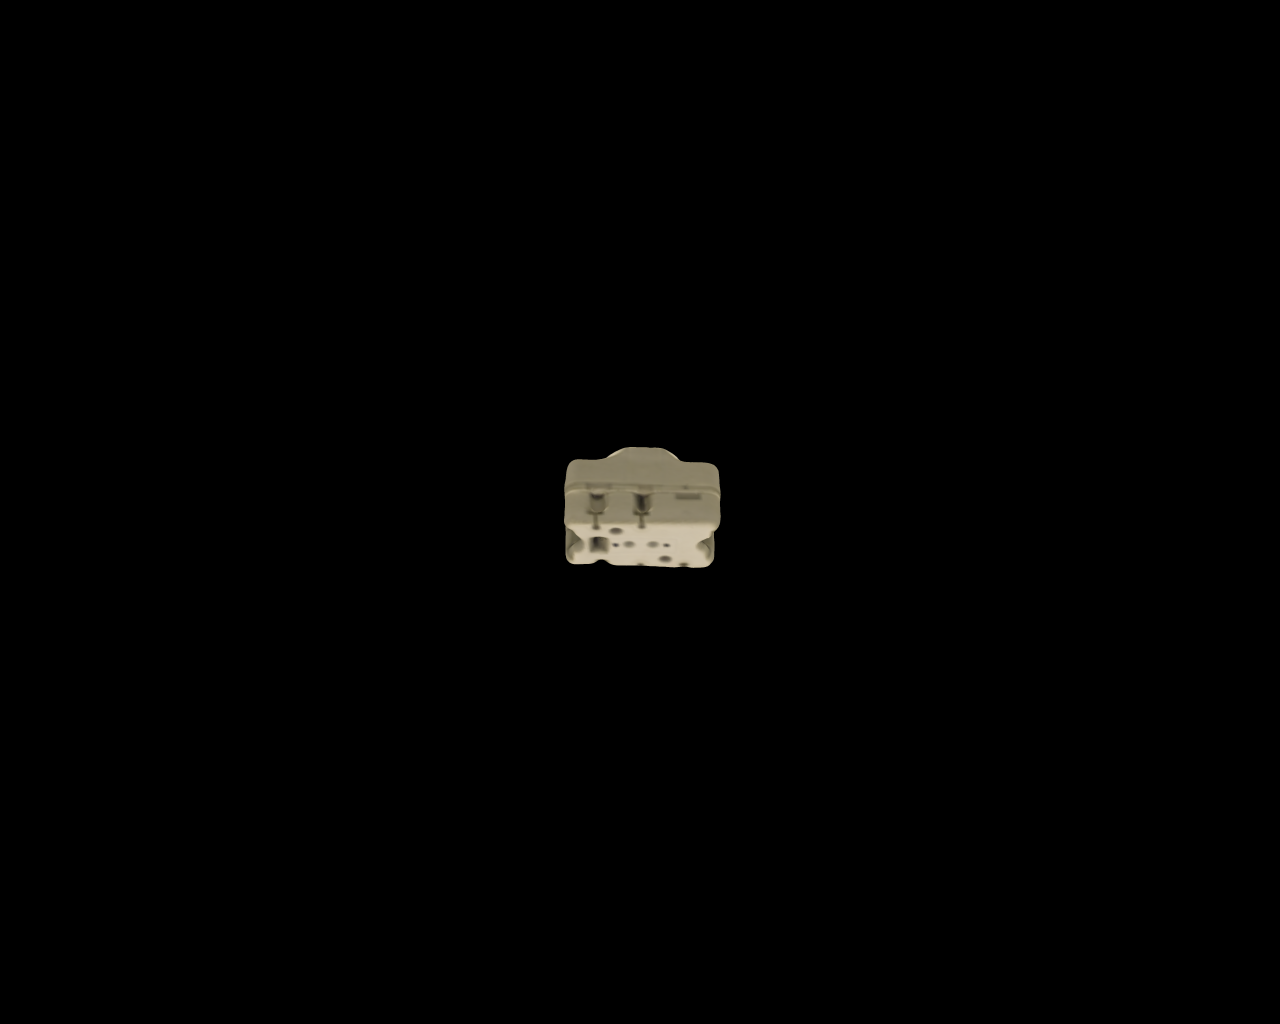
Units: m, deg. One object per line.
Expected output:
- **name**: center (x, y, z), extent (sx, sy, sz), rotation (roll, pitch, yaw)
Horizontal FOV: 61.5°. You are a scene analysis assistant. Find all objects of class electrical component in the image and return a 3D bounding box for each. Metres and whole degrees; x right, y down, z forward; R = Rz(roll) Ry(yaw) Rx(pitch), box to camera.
- **electrical component**: center (0.001, -0.003, 0.650), extent (0.089, 0.056, 0.050), rotation (2, -36, -2)
